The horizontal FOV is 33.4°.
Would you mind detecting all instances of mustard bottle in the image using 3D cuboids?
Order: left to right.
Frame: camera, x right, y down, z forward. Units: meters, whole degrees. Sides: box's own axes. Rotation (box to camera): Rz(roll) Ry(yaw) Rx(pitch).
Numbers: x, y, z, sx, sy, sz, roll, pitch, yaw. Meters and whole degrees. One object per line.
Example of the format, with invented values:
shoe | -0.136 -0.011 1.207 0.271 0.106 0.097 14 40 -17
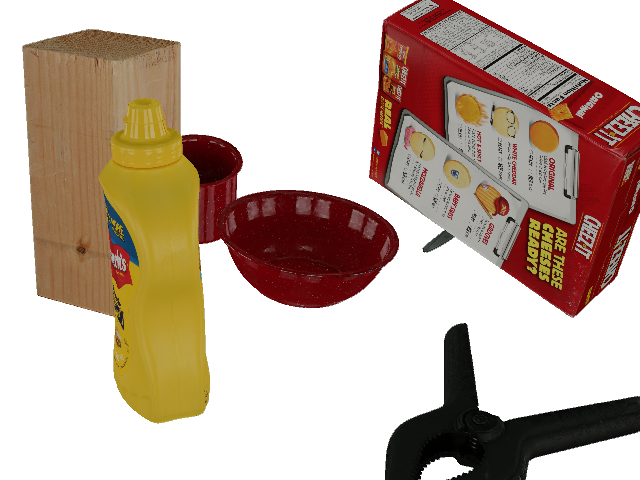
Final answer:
mustard bottle | -0.101 0.008 0.647 0.058 0.192 0.096 -8 27 -18

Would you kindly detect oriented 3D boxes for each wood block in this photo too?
wood block | -0.171 -0.056 0.854 0.091 0.206 0.090 13 24 22

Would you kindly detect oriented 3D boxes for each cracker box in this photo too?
cracker box | 0.140 -0.068 0.809 0.214 0.164 0.072 36 55 27

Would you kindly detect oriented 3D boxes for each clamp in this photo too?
clamp | 0.104 0.130 0.738 0.209 0.036 0.165 -27 38 -36

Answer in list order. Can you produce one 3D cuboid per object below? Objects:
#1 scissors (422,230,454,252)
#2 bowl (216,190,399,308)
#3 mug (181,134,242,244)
scissors | 0.147 -0.027 1.216 0.201 0.016 0.096 -12 40 -46
bowl | -0.013 0.013 0.945 0.162 0.055 0.162 6 27 -3
mug | -0.137 -0.046 1.093 0.117 0.081 0.093 -27 49 -34
